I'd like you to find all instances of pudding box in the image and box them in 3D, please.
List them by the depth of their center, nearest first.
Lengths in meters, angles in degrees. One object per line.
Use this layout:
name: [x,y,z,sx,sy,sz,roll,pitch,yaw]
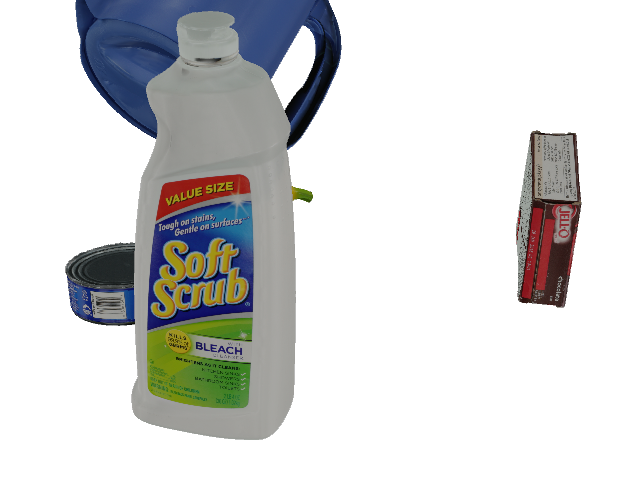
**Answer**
pudding box: [0.170,-0.018,0.798,0.039,0.090,0.113,5,33,6]

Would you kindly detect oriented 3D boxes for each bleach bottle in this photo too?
bleach bottle: [-0.065,-0.005,0.605,0.103,0.251,0.068,8,32,14]

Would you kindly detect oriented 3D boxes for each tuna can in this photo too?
tuna can: [-0.147,0.032,0.806,0.086,0.034,0.086,-2,21,0]

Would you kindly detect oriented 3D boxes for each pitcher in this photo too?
pitcher: [-0.057,-0.187,0.815,0.145,0.242,0.149,16,-31,26]

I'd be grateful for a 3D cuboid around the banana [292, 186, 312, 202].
banana: [-0.099,-0.004,1.010,0.198,0.069,0.037,-33,41,2]
